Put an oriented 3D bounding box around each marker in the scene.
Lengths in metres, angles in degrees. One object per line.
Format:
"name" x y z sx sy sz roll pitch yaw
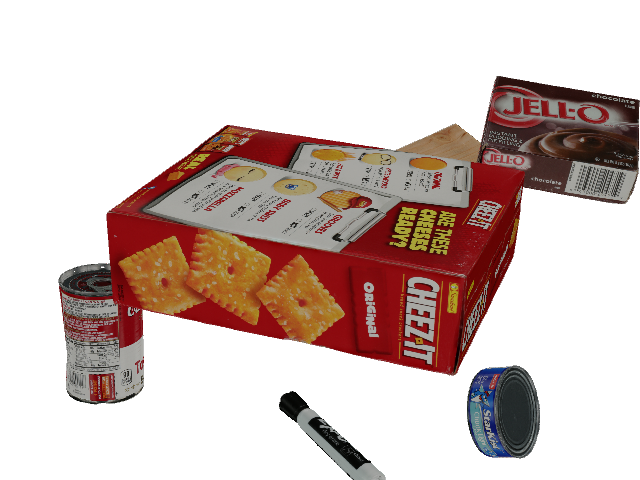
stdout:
"marker" 0.006 0.153 0.820 0.020 0.020 0.121 0 25 -40

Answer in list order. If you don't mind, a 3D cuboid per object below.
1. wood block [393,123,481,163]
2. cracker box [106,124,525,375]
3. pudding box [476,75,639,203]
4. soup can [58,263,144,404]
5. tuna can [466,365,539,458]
"wood block" 0.070 -0.017 0.981 0.205 0.090 0.091 -26 50 -28
"cracker box" 0.003 -0.002 0.658 0.214 0.072 0.164 11 27 18
"pudding box" 0.178 -0.076 0.796 0.113 0.039 0.090 12 45 6
"soup can" -0.183 0.078 0.899 0.068 0.102 0.068 1 19 -1
"tuna can" 0.172 0.161 1.005 0.034 0.086 0.085 -8 -5 37
